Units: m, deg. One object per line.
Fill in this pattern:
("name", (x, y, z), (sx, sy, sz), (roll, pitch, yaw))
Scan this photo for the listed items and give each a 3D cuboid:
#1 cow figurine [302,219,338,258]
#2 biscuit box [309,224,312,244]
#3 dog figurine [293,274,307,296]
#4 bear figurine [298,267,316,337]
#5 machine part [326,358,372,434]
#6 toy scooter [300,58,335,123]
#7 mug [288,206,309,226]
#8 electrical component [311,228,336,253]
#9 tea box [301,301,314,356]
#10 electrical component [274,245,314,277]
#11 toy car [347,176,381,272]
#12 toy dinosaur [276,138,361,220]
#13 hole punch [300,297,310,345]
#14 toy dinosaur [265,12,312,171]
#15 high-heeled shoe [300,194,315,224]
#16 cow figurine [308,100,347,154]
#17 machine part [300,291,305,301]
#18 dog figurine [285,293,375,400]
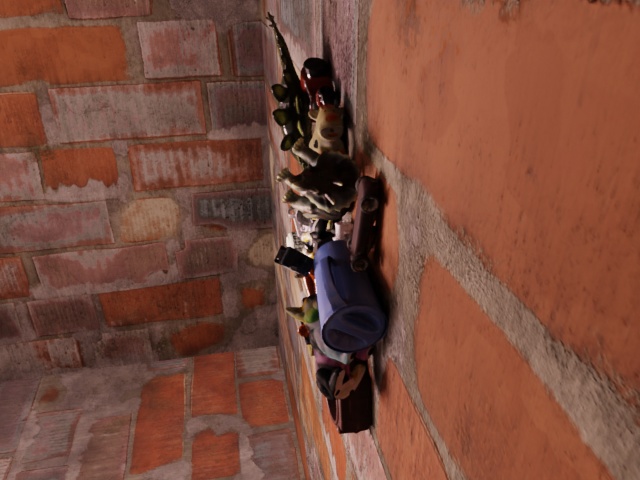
("cow figurine", (-0.002, -0.003, 1.426), (0.098, 0.068, 0.167), (8, 77, 65))
("biscuit box", (0.001, 0.022, 1.578), (0.202, 0.063, 0.059), (98, 163, -56))
("dog figurine", (0.022, 0.158, 1.476), (0.190, 0.121, 0.172), (67, -157, 3))
("bear figurine", (0.010, 0.150, 1.332), (0.132, 0.120, 0.195), (140, 139, -80))
("machine part", (0.063, 0.360, 1.343), (0.201, 0.087, 0.200), (-122, 27, -72))
("toy scooter", (-0.004, -0.360, 1.354), (0.135, 0.075, 0.184), (93, 163, -53))
("mug", (-0.045, -0.099, 1.677), (0.107, 0.110, 0.080), (-91, -17, -57))
("electrical component", (0.025, 0.008, 1.346), (0.078, 0.102, 0.045), (29, 132, 48))
("tea box", (0.004, 0.252, 1.591), (0.170, 0.098, 0.068), (-105, 13, -49))
("electrical component", (-0.055, 0.050, 1.246), (0.047, 0.075, 0.119), (-64, 16, -8))
("toy car", (0.088, -0.028, 1.055), (0.089, 0.053, 0.201), (-102, 14, -58))
("toy dinosaur", (0.011, -0.105, 1.252), (0.131, 0.192, 0.404), (-54, -17, -8))
("hole punch", (0.002, 0.227, 1.510), (0.142, 0.116, 0.092), (-109, 28, -48))
("toy dinosaur", (-0.068, -0.353, 1.430), (0.198, 0.105, 0.470), (-71, -33, -71))
("high-heeled shoe", (-0.034, -0.121, 1.586), (0.145, 0.086, 0.249), (124, 157, -52))
("cow figurine", (0.018, -0.245, 1.272), (0.195, 0.085, 0.127), (122, 135, -76))
("machine part", (-0.016, 0.241, 1.761), (0.079, 0.079, 0.243), (95, 165, -49))
("dog figurine", (0.007, 0.229, 1.217), (0.219, 0.108, 0.191), (36, 113, 37))
